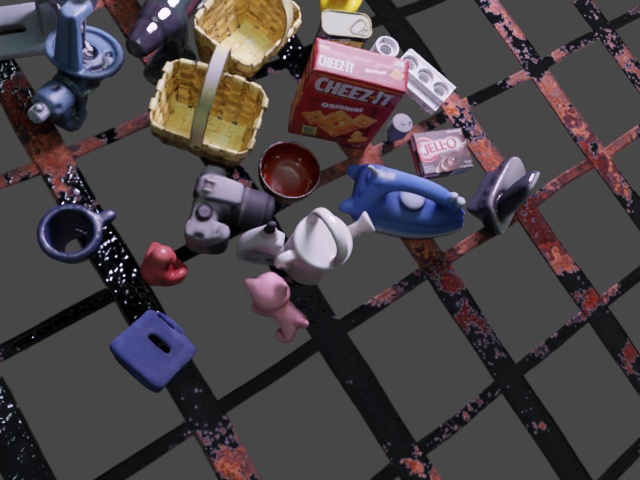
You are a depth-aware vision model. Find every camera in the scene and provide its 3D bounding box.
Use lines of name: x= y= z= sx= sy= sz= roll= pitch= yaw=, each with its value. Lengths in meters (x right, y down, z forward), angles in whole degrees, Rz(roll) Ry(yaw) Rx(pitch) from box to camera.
camera: x=-0.149 y=-0.048 z=0.972 sx=0.137 sy=0.100 sz=0.143 roll=13 pitch=70 yaw=-11

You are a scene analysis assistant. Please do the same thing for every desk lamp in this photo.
desk lamp: x=-0.461 y=-0.404 z=0.936 sx=0.203 sy=0.213 sz=0.118 roll=-18 pitch=78 yaw=-19

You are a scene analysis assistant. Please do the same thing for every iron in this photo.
iron: x=0.174 y=-0.077 z=1.046 sx=0.258 sy=0.141 sz=0.119 roll=14 pitch=70 yaw=-11

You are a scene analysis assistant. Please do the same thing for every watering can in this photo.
watering can: x=0.008 y=0.001 z=0.949 sx=0.101 sy=0.194 sz=0.173 roll=43 pitch=68 yaw=1

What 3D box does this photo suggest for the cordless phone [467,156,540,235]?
cordless phone: x=0.374 y=-0.102 z=1.084 sx=0.094 sy=0.185 sz=0.148 roll=31 pitch=68 yaw=-4

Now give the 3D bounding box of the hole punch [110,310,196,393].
hole punch: x=-0.255 y=0.167 z=0.882 sx=0.108 sy=0.091 sz=0.101 roll=41 pitch=68 yaw=0

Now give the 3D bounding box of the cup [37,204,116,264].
cup: x=-0.374 y=-0.006 z=0.901 sx=0.118 sy=0.095 sz=0.091 roll=-31 pitch=83 yaw=-21

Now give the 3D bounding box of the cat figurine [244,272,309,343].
cat figurine: x=-0.067 y=0.103 z=0.938 sx=0.128 sy=0.117 sz=0.067 roll=45 pitch=68 yaw=2

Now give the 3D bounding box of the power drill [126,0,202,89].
power drill: x=-0.257 y=-0.350 z=0.977 sx=0.076 sy=0.208 sz=0.230 roll=25 pitch=69 yaw=-6

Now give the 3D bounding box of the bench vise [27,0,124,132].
bench vise: x=-0.387 y=-0.281 z=0.915 sx=0.121 sy=0.219 sz=0.207 roll=11 pitch=71 yaw=-11

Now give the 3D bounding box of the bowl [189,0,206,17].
bowl: x=-0.268 y=-0.486 z=1.088 sx=0.168 sy=0.074 sz=0.167 roll=4 pitch=72 yaw=-14

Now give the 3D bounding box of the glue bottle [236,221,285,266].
glue bottle: x=-0.090 y=0.001 z=0.933 sx=0.078 sy=0.173 sz=0.037 roll=12 pitch=71 yaw=-11

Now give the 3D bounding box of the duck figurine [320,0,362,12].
duck figurine: x=0.053 y=-0.514 z=1.178 sx=0.105 sy=0.086 sz=0.077 roll=-39 pitch=86 yaw=-22

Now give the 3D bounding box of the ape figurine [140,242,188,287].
ape figurine: x=-0.253 y=0.036 z=0.922 sx=0.076 sy=0.092 sz=0.078 roll=-22 pitch=80 yaw=-20
